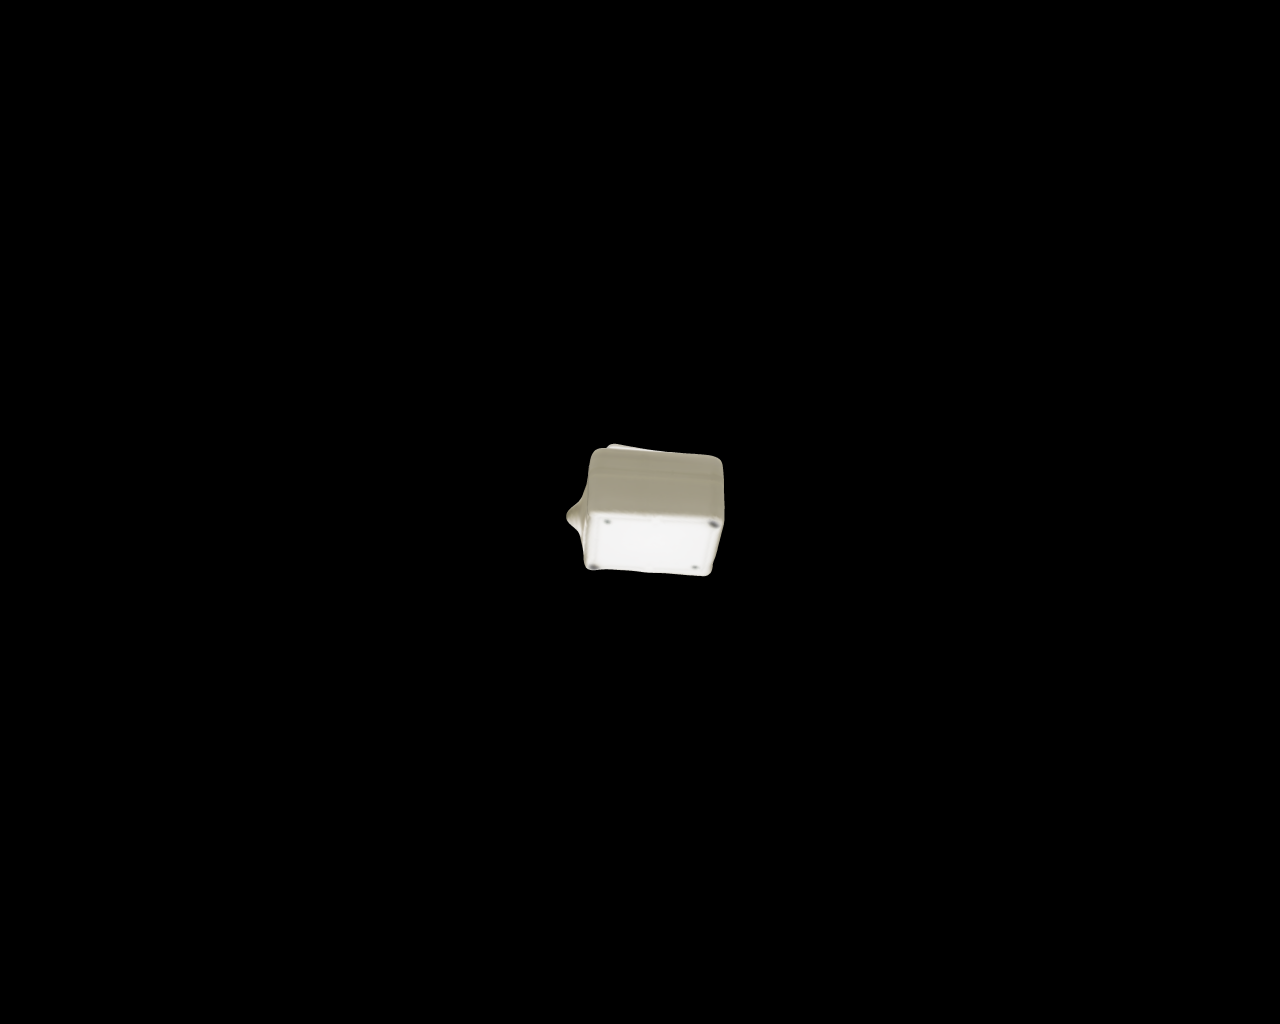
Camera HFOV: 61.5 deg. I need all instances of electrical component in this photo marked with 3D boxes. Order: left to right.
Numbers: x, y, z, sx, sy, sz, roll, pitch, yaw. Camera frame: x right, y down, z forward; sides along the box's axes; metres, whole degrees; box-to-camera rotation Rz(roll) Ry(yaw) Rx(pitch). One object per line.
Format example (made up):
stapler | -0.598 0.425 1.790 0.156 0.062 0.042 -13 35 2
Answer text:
electrical component | 0.001 -0.003 0.650 0.096 0.061 0.061 4 -39 -4
